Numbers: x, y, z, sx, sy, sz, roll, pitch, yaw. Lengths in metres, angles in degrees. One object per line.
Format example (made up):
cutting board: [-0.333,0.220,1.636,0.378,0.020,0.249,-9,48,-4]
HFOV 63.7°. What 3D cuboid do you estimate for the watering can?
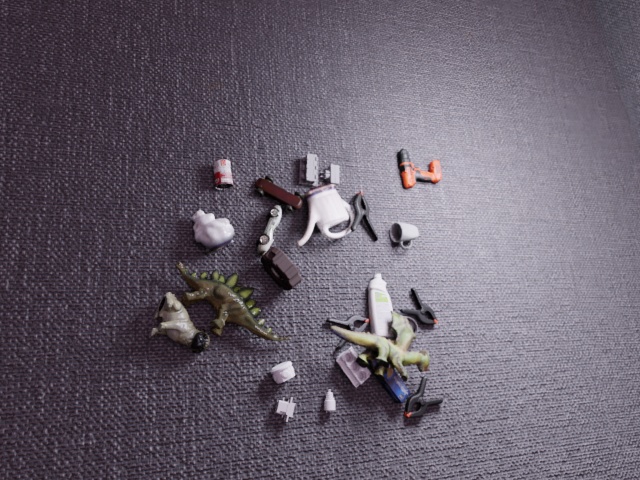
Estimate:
watering can: [0.006,-0.101,2.012,0.351,0.102,0.226,-18,80,-43]

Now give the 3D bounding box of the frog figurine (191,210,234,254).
frog figurine: [-0.390,-0.041,1.854,0.138,0.123,0.159,-27,95,-7]

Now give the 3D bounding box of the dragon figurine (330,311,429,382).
dragon figurine: [0.246,0.370,1.899,0.409,0.120,0.248,41,51,-5]
